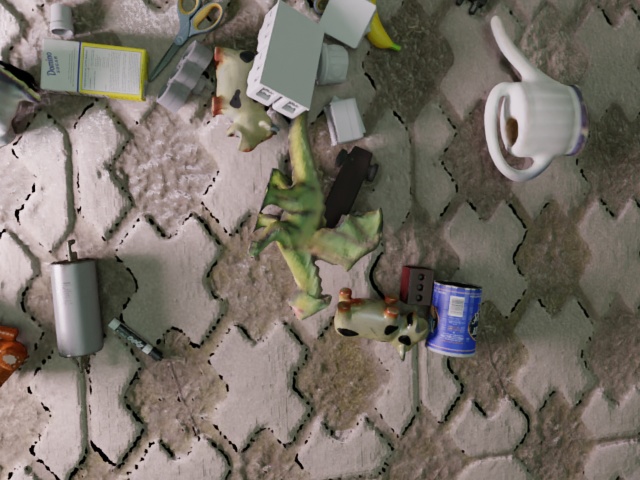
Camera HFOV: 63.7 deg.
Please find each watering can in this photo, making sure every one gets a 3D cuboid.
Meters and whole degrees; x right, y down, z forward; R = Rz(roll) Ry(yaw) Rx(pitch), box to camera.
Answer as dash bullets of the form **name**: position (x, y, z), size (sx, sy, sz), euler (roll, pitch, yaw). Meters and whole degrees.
- **watering can**: position (0.454, -0.298, 1.091), size (0.224, 0.104, 0.347), euler (-2, 92, -12)

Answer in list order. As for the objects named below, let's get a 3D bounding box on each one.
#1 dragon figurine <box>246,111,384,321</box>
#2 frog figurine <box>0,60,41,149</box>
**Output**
- **dragon figurine**: position (0.003, -0.049, 0.980), size (0.242, 0.122, 0.411), euler (19, 87, -3)
- **frog figurine**: position (-0.569, -0.226, 0.884), size (0.159, 0.121, 0.139), euler (-47, 68, 3)
